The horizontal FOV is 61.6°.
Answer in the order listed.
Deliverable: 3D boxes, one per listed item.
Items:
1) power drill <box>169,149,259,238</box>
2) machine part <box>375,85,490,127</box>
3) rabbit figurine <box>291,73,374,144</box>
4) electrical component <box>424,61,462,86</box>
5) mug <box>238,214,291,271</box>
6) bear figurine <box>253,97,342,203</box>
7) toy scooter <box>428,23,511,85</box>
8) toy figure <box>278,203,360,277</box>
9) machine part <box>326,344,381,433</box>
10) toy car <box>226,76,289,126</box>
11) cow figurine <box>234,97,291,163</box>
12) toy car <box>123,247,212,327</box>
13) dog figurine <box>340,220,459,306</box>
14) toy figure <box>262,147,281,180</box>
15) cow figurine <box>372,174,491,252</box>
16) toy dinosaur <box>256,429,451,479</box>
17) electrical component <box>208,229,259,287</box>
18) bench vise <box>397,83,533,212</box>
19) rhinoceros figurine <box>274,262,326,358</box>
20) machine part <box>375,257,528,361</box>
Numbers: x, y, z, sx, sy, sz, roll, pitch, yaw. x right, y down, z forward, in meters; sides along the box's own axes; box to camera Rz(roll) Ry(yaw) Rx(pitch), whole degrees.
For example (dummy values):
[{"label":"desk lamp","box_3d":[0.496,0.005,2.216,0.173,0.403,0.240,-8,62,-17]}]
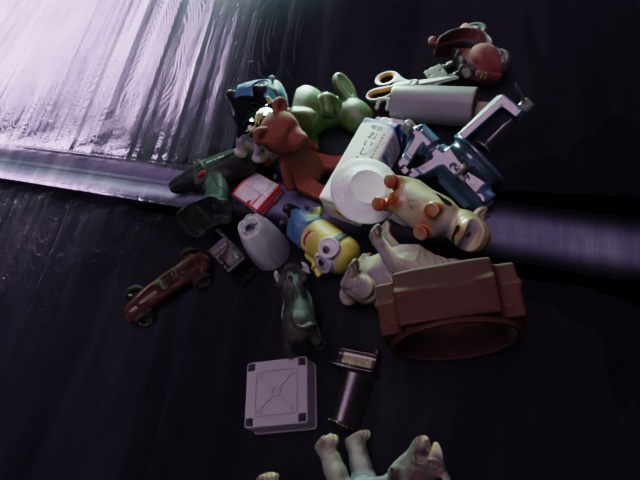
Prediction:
[{"label":"power drill","box_3d":[-0.237,-0.099,1.118,0.232,0.085,0.207,-22,31,17]},{"label":"machine part","box_3d":[0.227,-0.268,1.070,0.244,0.079,0.079,10,65,26]},{"label":"rabbit figurine","box_3d":[0.032,-0.266,1.141,0.170,0.121,0.159,8,56,4]},{"label":"electrical component","box_3d":[0.250,-0.343,1.140,0.094,0.021,0.063,-26,55,5]},{"label":"mug","box_3d":[-0.114,-0.010,1.024,0.081,0.107,0.110,-26,57,2]},{"label":"bear figurine","box_3d":[-0.035,-0.171,1.038,0.132,0.195,0.120,17,65,27]},{"label":"toy scooter","box_3d":[0.299,-0.383,1.098,0.135,0.075,0.184,-5,53,-12]},{"label":"toy figure","box_3d":[-0.001,-0.006,0.996,0.089,0.082,0.180,-23,43,-27]},{"label":"machine part","box_3d":[0.050,0.236,0.859,0.084,0.039,0.139,7,61,14]},{"label":"toy car","box_3d":[-0.130,-0.317,1.228,0.162,0.109,0.103,7,40,36]},{"label":"cow figurine","box_3d":[-0.109,-0.240,1.090,0.068,0.098,0.167,24,53,9]},{"label":"toy car","box_3d":[-0.307,0.092,1.070,0.202,0.053,0.089,-33,58,-2]},{"label":"dog figurine","box_3d":[0.145,0.078,0.893,0.191,0.121,0.172,35,117,12]},{"label":"toy figure","box_3d":[-0.110,-0.189,1.162,0.064,0.057,0.155,-50,56,11]},{"label":"cow figurine","box_3d":[0.200,-0.041,0.908,0.195,0.127,0.085,36,118,32]},{"label":"toy dinosaur","box_3d":[0.006,0.394,0.739,0.405,0.131,0.192,-36,54,5]},{"label":"electrical component","box_3d":[-0.178,0.029,1.044,0.048,0.074,0.119,-43,60,-8]},{"label":"bench vise","box_3d":[0.265,-0.175,0.962,0.240,0.128,0.224,-44,62,12]},{"label":"rhinoceros figurine","box_3d":[-0.042,0.112,0.915,0.073,0.112,0.190,-18,30,5]},{"label":"machine part","box_3d":[0.191,0.111,0.781,0.202,0.200,0.087,-12,60,13]}]
